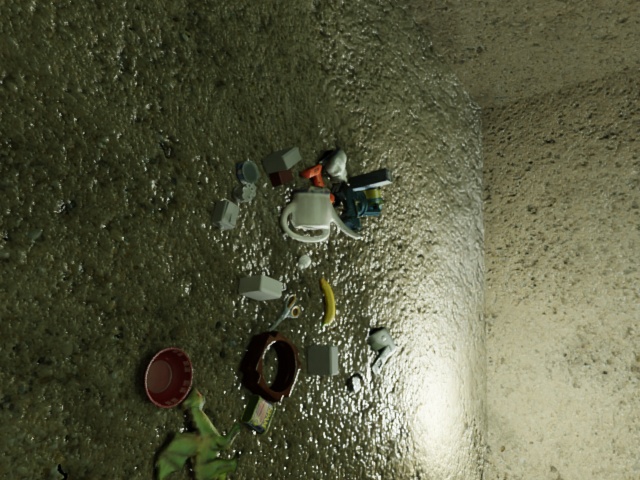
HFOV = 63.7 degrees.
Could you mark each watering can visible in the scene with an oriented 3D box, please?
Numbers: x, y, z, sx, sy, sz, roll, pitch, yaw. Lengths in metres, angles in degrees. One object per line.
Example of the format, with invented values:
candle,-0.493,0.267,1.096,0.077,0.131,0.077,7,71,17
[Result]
watering can,0.006,-0.102,2.036,0.348,0.103,0.225,2,85,-25

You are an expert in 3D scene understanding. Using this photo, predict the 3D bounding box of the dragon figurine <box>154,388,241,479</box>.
dragon figurine,-0.356,0.637,1.463,0.241,0.121,0.417,17,65,-32

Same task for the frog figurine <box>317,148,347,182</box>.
frog figurine,0.079,-0.317,2.248,0.158,0.121,0.140,49,26,-19
